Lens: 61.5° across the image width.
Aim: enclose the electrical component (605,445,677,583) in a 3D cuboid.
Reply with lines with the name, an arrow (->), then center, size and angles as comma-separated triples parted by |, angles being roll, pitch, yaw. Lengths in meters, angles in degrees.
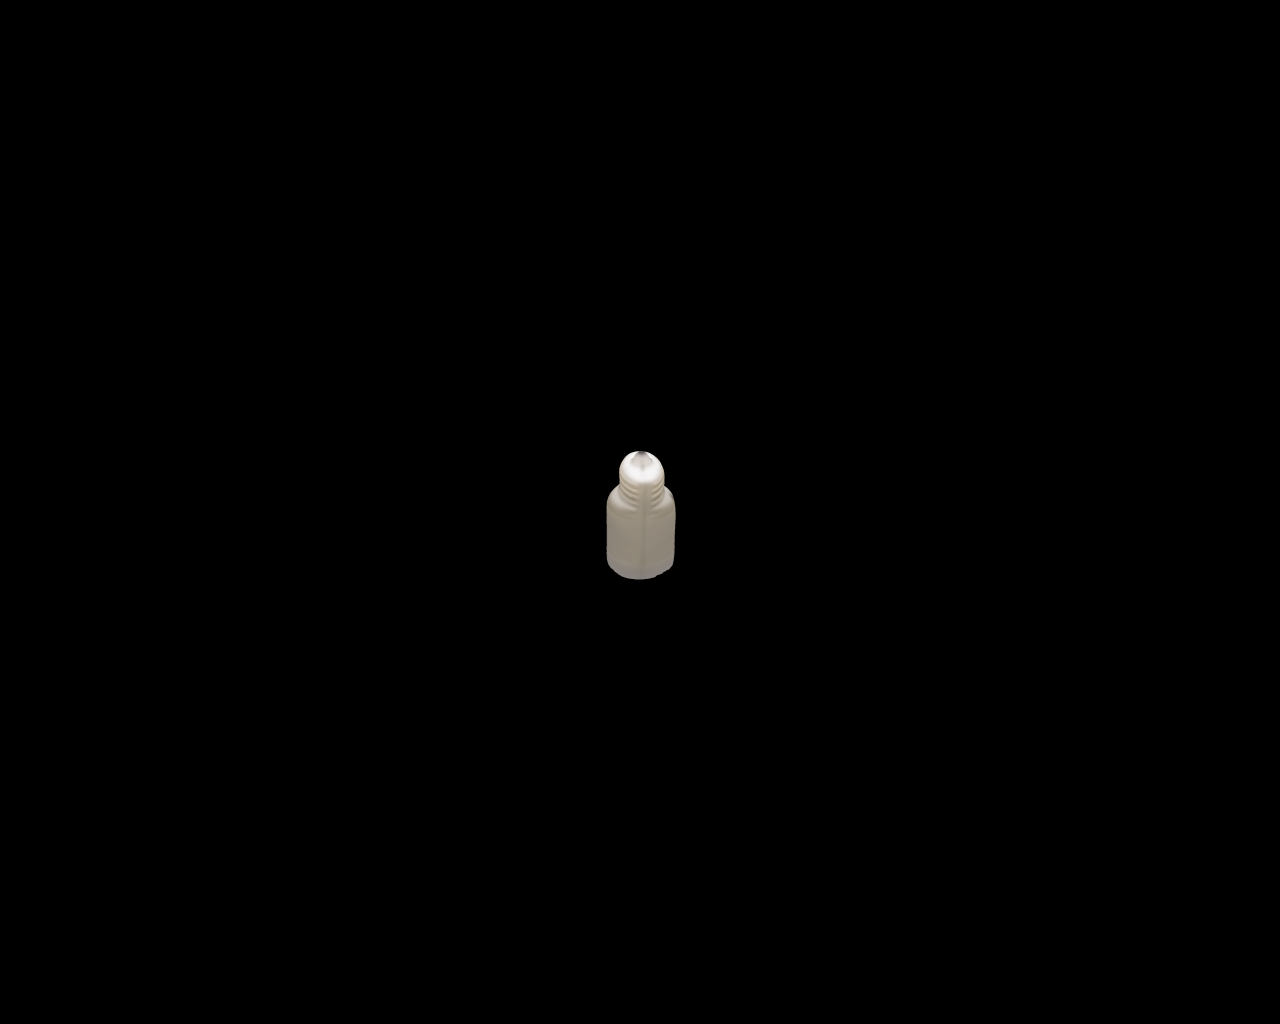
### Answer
electrical component -> 0.001, -0.003, 0.650 | 0.043, 0.080, 0.043 | 0, 32, 0
